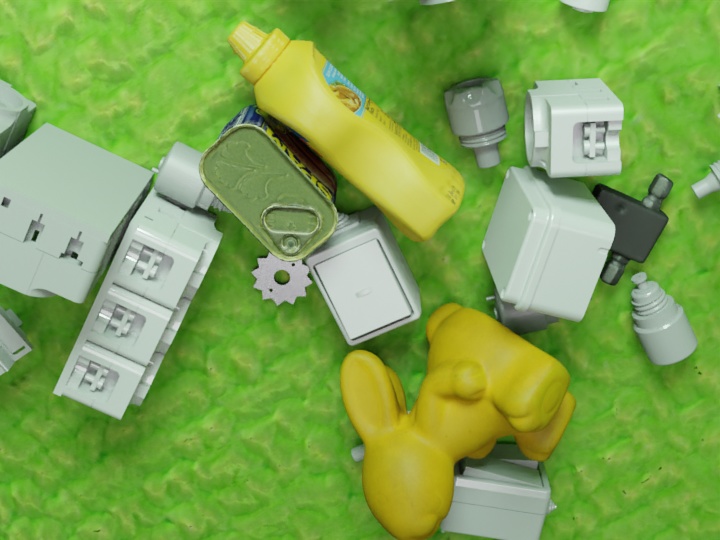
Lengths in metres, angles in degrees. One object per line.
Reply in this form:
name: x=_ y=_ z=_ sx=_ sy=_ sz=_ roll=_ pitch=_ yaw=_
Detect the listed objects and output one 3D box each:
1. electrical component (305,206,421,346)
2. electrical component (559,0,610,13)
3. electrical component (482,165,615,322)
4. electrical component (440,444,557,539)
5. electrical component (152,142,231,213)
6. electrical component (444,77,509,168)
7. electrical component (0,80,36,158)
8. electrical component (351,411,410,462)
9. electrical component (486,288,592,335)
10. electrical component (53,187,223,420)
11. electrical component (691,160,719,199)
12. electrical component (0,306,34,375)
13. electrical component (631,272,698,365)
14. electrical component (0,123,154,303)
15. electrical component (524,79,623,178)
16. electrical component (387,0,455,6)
electrical component: x=0.000 y=0.000 z=0.809 sx=0.062 sy=0.061 sz=0.096 roll=-23 pitch=109 yaw=10
electrical component: x=0.160 y=-0.210 z=0.735 sx=0.044 sy=0.044 sz=0.065 roll=11 pitch=116 yaw=-3
electrical component: x=0.131 y=-0.021 z=0.771 sx=0.057 sy=0.113 sz=0.078 roll=14 pitch=111 yaw=-8
electrical component: x=0.115 y=0.178 z=0.877 sx=0.096 sy=0.061 sz=0.061 roll=9 pitch=111 yaw=-3
electrical component: x=-0.116 y=-0.064 z=0.797 sx=0.078 sy=0.040 sz=0.040 roll=26 pitch=110 yaw=-9
electrical component: x=0.087 y=-0.105 z=0.776 sx=0.043 sy=0.043 sz=0.062 roll=-13 pitch=112 yaw=6
electrical component: x=-0.270 y=-0.101 z=0.758 sx=0.050 sy=0.089 sz=0.055 roll=26 pitch=110 yaw=-9
electrical component: x=0.022 y=0.140 z=0.879 sx=0.061 sy=0.035 sz=0.035 roll=-25 pitch=109 yaw=14
electrical component: x=0.139 y=0.026 z=0.828 sx=0.078 sy=0.040 sz=0.040 roll=-14 pitch=111 yaw=6
electrical component: x=-0.163 y=0.026 z=0.807 sx=0.062 sy=0.089 sz=0.150 roll=26 pitch=110 yaw=-9
electrical component: x=0.274 y=-0.072 z=0.790 sx=0.061 sy=0.035 sz=0.035 roll=-30 pitch=108 yaw=15
electrical component: x=-0.317 y=0.029 z=0.825 sx=0.079 sy=0.063 sz=0.121 roll=-33 pitch=107 yaw=13
electrical component: x=0.230 y=0.037 z=0.831 sx=0.040 sy=0.040 sz=0.078 roll=-26 pitch=109 yaw=11
electrical component: x=-0.209 y=-0.040 z=0.749 sx=0.089 sy=0.150 sz=0.061 roll=25 pitch=109 yaw=-9
electrical component: x=0.146 y=-0.100 z=0.751 sx=0.056 sy=0.089 sz=0.050 roll=-2 pitch=112 yaw=2
electrical component: x=0.055 y=-0.211 z=0.677 sx=0.089 sy=0.150 sz=0.061 roll=-14 pitch=110 yaw=6
